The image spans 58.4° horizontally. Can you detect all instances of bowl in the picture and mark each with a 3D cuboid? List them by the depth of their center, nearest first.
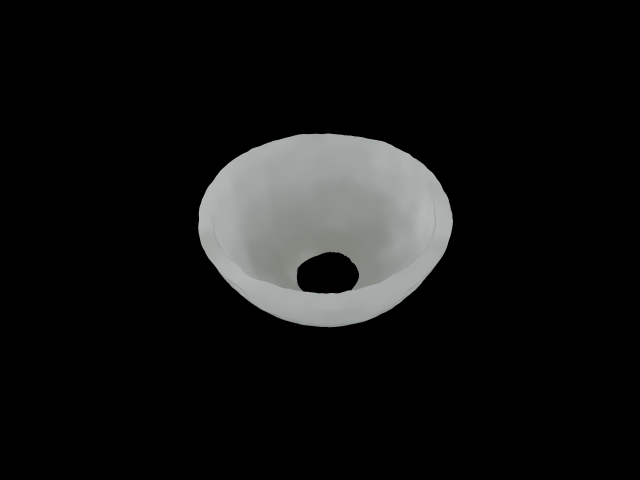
[{"bbox_3d":[0.004,0.001,0.400,0.167,0.075,0.167,0,46,0],"label":"bowl"}]
